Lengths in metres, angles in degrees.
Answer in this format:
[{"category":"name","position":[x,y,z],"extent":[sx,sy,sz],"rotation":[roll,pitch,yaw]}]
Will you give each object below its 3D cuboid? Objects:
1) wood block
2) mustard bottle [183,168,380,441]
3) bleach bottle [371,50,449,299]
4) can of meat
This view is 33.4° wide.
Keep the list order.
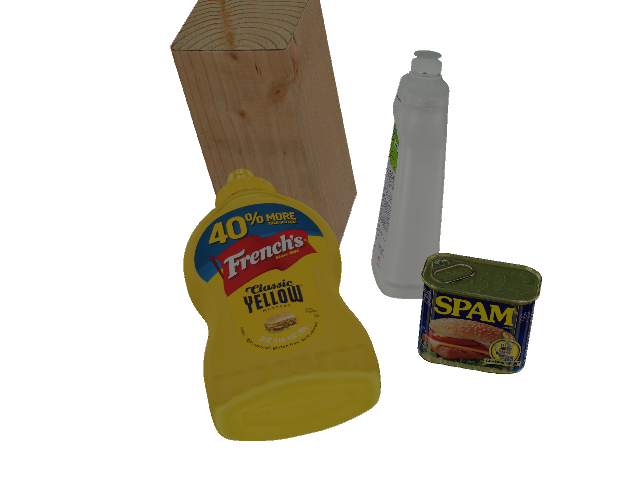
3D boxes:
[{"category":"wood block","position":[-0.037,-0.088,0.833],"extent":[0.090,0.206,0.090],"rotation":[3,45,18]},{"category":"mustard bottle","position":[-0.032,0.025,0.644],"extent":[0.096,0.192,0.058],"rotation":[-13,-43,-5]},{"category":"bleach bottle","position":[0.099,-0.071,1.117],"extent":[0.068,0.251,0.102],"rotation":[1,26,-8]},{"category":"can of meat","position":[0.137,0.066,0.938],"extent":[0.102,0.084,0.057],"rotation":[9,32,12]}]
